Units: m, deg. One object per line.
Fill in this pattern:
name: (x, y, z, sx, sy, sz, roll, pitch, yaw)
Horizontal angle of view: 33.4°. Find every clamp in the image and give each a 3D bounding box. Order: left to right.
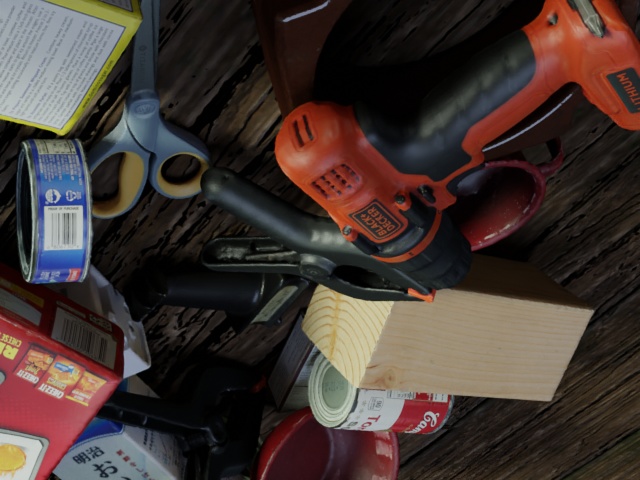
clamp: (-0.101, 0.150, 0.847, 0.036, 0.209, 0.164, -19, 106, 27)
clamp: (-0.005, 0.001, 0.705, 0.171, 0.039, 0.120, 10, 158, 9)

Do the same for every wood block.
wood block: (0.102, 0.062, 0.841, 0.205, 0.090, 0.091, 9, 111, -35)

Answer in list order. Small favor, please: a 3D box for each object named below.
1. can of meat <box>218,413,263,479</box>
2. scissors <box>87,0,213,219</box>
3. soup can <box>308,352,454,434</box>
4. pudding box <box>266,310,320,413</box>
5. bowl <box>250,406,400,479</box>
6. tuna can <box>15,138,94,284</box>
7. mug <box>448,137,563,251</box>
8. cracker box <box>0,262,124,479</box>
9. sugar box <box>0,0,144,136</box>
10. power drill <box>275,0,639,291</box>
can of meat: (-0.106, 0.213, 0.999, 0.084, 0.057, 0.102, -28, 144, 16)
scissors: (-0.089, -0.077, 0.632, 0.096, 0.016, 0.202, -1, 145, -31)
soup can: (0.050, 0.122, 0.871, 0.102, 0.068, 0.069, 10, 136, -35)
pudding box: (0.012, 0.103, 0.921, 0.089, 0.039, 0.114, -1, 139, -24)
bowl: (-0.006, 0.204, 0.927, 0.161, 0.055, 0.162, -14, 113, -37)
tuna can: (-0.157, -0.017, 0.627, 0.033, 0.086, 0.086, -2, 142, -22)
mug: (0.102, -0.054, 0.708, 0.117, 0.081, 0.093, -18, 146, -3)
cracker box: (-0.251, 0.110, 0.689, 0.164, 0.072, 0.214, 31, 110, -22)
sugar box: (-0.186, -0.113, 0.517, 0.175, 0.048, 0.093, 15, 133, -35)
power drill: (0.093, -0.050, 0.579, 0.188, 0.057, 0.184, -32, 144, 17)
